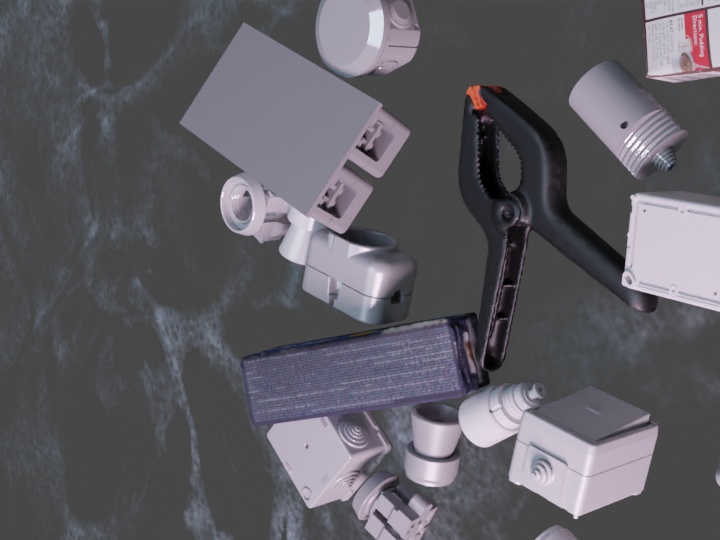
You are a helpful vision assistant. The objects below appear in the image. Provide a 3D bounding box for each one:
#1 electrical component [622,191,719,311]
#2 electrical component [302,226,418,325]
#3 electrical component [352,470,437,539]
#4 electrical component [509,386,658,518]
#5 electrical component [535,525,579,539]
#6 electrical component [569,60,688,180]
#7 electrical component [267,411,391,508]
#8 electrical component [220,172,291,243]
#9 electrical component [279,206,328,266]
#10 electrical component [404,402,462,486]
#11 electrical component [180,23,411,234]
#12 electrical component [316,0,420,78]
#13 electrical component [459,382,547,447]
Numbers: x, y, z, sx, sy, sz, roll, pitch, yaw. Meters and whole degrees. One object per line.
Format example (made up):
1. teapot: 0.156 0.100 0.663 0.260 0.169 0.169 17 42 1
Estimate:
1. electrical component: 0.213 -0.015 0.676 0.096 0.061 0.061 18 109 52
2. electrical component: 0.000 0.000 0.905 0.095 0.054 0.059 27 115 42
3. electrical component: 0.027 0.204 0.913 0.055 0.048 0.066 40 123 27
4. electrical component: 0.149 0.121 0.732 0.062 0.096 0.061 25 113 43
5. electrical component: 0.152 0.219 0.781 0.055 0.045 0.045 43 124 35
6. electrical component: 0.180 -0.096 0.708 0.081 0.043 0.043 55 131 27
7. electrical component: -0.031 0.153 0.964 0.099 0.048 0.099 56 131 26
8. electrical component: -0.091 -0.062 0.991 0.058 0.057 0.078 47 127 32
9. electrical component: -0.044 -0.037 0.954 0.045 0.045 0.055 36 120 38
10. electrical component: 0.060 0.140 0.868 0.045 0.045 0.055 22 112 43
11. electrical component: -0.056 -0.121 0.914 0.186 0.060 0.105 37 96 38
12. electrical component: 0.006 -0.196 0.873 0.080 0.051 0.080 9 102 46
13. electrical component: 0.110 0.105 0.813 0.078 0.040 0.040 -37 69 42
